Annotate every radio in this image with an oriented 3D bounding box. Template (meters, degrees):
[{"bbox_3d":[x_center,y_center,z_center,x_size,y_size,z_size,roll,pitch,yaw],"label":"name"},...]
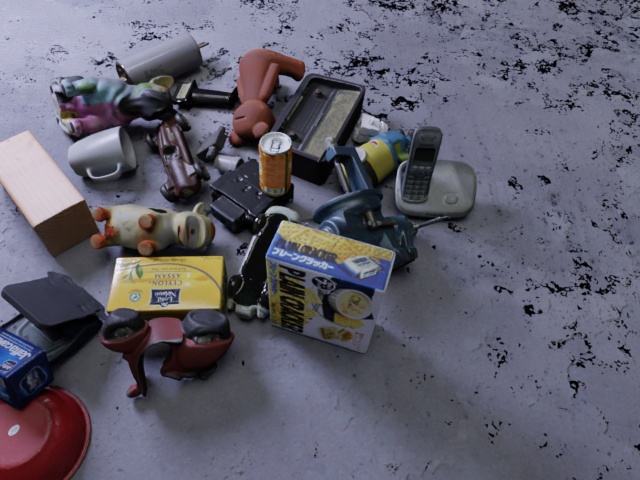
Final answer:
[{"bbox_3d":[-0.008,-0.227,1.065,0.131,0.073,0.229,20,56,10],"label":"radio"}]

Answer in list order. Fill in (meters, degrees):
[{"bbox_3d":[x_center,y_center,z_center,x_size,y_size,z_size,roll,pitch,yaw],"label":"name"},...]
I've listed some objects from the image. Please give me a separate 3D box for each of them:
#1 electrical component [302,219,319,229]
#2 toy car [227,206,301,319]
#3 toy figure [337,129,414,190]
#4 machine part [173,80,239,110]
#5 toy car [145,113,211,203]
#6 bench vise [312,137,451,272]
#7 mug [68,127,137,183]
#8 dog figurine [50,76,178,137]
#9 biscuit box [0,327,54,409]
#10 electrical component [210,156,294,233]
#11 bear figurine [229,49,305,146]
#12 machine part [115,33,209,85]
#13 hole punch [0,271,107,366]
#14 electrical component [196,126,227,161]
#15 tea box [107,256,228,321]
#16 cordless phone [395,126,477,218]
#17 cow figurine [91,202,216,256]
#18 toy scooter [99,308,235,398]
[{"bbox_3d":[-0.003,-0.004,0.932,0.078,0.045,0.102,-16,50,20],"label":"electrical component"},{"bbox_3d":[-0.089,0.035,0.881,0.074,0.056,0.202,14,67,14],"label":"toy car"},{"bbox_3d":[0.111,-0.151,1.015,0.180,0.082,0.089,-28,91,-28],"label":"toy figure"},{"bbox_3d":[-0.241,-0.304,1.130,0.139,0.039,0.084,3,47,1],"label":"machine part"},{"bbox_3d":[-0.271,-0.159,1.002,0.089,0.053,0.202,-31,60,11],"label":"toy car"},{"bbox_3d":[0.072,-0.063,0.893,0.223,0.129,0.240,-10,72,-32],"label":"bench vise"},{"bbox_3d":[-0.405,-0.147,0.992,0.107,0.080,0.109,-14,61,1],"label":"mug"},{"bbox_3d":[-0.394,-0.270,1.055,0.219,0.108,0.192,-16,24,-33],"label":"dog figurine"},{"bbox_3d":[-0.462,0.158,0.746,0.203,0.059,0.063,16,36,25],"label":"biscuit box"},{"bbox_3d":[-0.129,-0.075,0.965,0.115,0.058,0.134,32,59,20],"label":"electrical component"},{"bbox_3d":[-0.111,-0.278,1.085,0.132,0.120,0.195,10,75,-47],"label":"bear figurine"},{"bbox_3d":[-0.342,-0.376,1.149,0.243,0.079,0.079,-34,64,-25],"label":"machine part"},{"bbox_3d":[-0.403,0.120,0.806,0.142,0.092,0.116,29,22,22],"label":"hole punch"},{"bbox_3d":[-0.211,-0.180,1.035,0.063,0.021,0.094,-24,39,32],"label":"electrical component"},{"bbox_3d":[-0.234,0.082,0.842,0.170,0.068,0.098,-2,56,-5],"label":"tea box"},{"bbox_3d":[0.211,-0.126,0.941,0.147,0.184,0.089,3,51,-1],"label":"cordless phone"},{"bbox_3d":[-0.263,-0.018,0.893,0.195,0.085,0.127,5,13,18],"label":"cow figurine"},{"bbox_3d":[-0.219,0.165,0.768,0.184,0.135,0.075,5,17,-20],"label":"toy scooter"}]
